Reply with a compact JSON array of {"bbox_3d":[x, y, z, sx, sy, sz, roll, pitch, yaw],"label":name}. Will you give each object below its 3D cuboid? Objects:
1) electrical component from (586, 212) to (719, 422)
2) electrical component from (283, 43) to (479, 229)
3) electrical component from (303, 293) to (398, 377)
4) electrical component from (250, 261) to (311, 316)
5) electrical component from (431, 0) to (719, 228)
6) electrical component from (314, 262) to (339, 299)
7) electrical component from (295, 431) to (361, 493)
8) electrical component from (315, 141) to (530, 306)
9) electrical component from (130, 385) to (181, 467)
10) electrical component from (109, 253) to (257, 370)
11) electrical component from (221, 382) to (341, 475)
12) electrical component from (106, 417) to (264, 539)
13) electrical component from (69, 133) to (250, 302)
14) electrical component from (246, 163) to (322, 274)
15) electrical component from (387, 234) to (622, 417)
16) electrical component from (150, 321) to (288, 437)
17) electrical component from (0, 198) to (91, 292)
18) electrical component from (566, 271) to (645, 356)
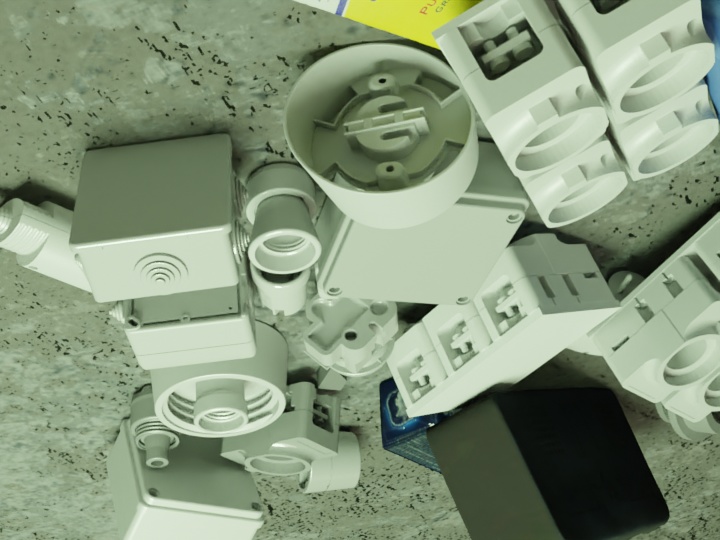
[{"bbox_3d":[0.269,0.021,0.754,0.105,0.060,0.186,26,117,-38],"label":"electrical component"},{"bbox_3d":[0.015,-0.073,0.587,0.099,0.099,0.064,-14,151,10],"label":"electrical component"},{"bbox_3d":[-0.004,0.042,0.771,0.078,0.058,0.057,-45,156,-20],"label":"electrical component"},{"bbox_3d":[-0.054,0.006,0.734,0.040,0.040,0.046,-5,150,-4],"label":"electrical component"},{"bbox_3d":[0.119,-0.087,0.551,0.105,0.060,0.186,-30,160,11],"label":"electrical component"},{"bbox_3d":[0.000,0.000,0.740,0.061,0.035,0.035,-8,145,-2],"label":"electrical component"},{"bbox_3d":[-0.029,0.169,0.957,0.047,0.055,0.055,2,144,-19],"label":"electrical component"},{"bbox_3d":[0.035,-0.031,0.683,0.109,0.056,0.108,4,143,-16],"label":"electrical component"},{"bbox_3d":[-0.163,0.127,0.864,0.043,0.062,0.043,-5,145,-4],"label":"electrical component"},{"bbox_3d":[-0.121,0.028,0.733,0.096,0.061,0.061,-7,145,-1],"label":"electrical component"},{"bbox_3d":[-0.065,0.133,0.882,0.089,0.055,0.050,-17,146,33],"label":"electrical component"},{"bbox_3d":[-0.147,0.182,0.898,0.109,0.108,0.056,15,115,-29],"label":"electrical component"},{"bbox_3d":[-0.115,-0.030,0.623,0.100,0.099,0.048,-7,133,0],"label":"electrical component"},{"bbox_3d":[-0.048,-0.032,0.667,0.045,0.055,0.045,-5,145,-4],"label":"electrical component"},{"bbox_3d":[0.098,0.041,0.779,0.089,0.061,0.150,-3,150,-42],"label":"electrical component"},{"bbox_3d":[-0.107,0.090,0.824,0.108,0.060,0.108,-5,145,-4],"label":"electrical component"},{"bbox_3d":[-0.194,-0.019,0.669,0.081,0.043,0.043,26,133,-38],"label":"electrical component"},{"bbox_3d":[0.196,0.027,0.807,0.077,0.043,0.079,2,143,-13],"label":"electrical component"}]
